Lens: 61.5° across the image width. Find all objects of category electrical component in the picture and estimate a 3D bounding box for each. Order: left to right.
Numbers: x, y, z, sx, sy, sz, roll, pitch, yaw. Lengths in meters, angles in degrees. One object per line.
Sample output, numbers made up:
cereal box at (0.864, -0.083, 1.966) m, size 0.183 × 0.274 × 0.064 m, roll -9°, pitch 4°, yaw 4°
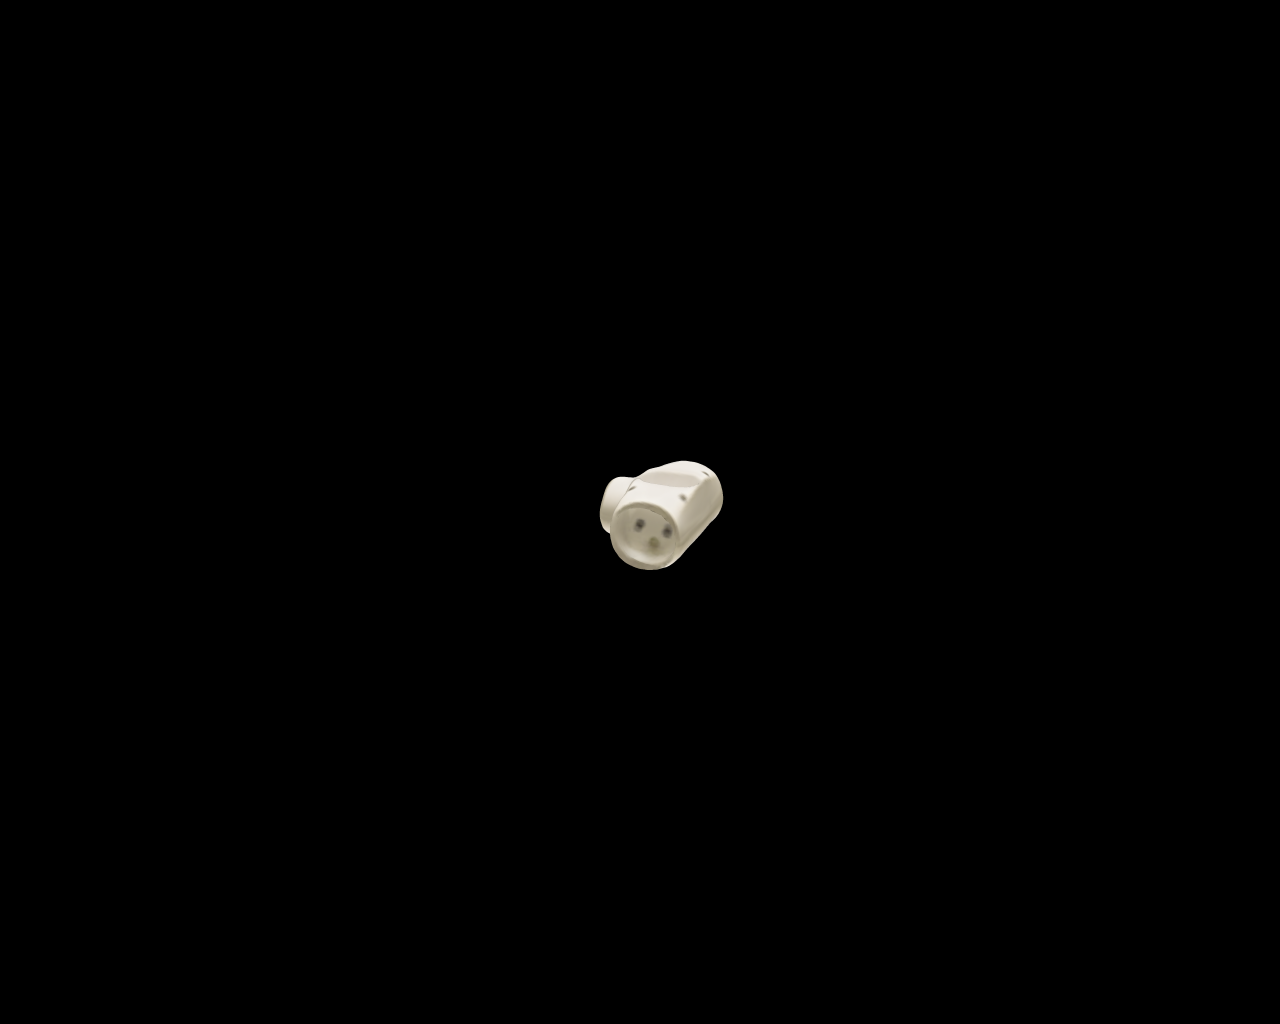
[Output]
electrical component at (0.001, -0.003, 0.650) m, size 0.079 × 0.043 × 0.077 m, roll 10°, pitch 24°, yaw 22°
